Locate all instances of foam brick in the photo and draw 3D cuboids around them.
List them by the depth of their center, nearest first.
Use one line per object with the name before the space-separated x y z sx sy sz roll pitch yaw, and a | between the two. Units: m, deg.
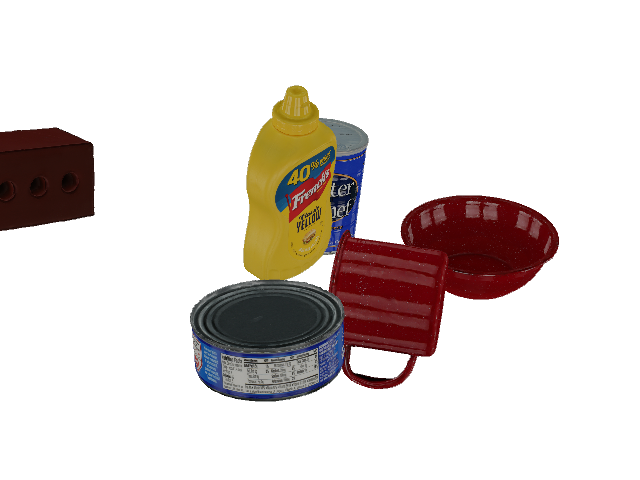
foam brick | -0.196 -0.042 0.704 0.078 0.053 0.051 -13 25 -38

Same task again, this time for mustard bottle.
mustard bottle | -0.026 -0.056 0.971 0.058 0.192 0.096 34 49 30

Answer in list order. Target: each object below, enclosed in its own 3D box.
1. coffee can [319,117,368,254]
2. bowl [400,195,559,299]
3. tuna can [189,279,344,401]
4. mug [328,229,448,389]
coffee can | 0.000 -0.068 1.320 0.103 0.140 0.103 5 28 -3
bowl | 0.162 0.014 1.106 0.162 0.055 0.162 0 31 0
tuna can | -0.029 0.055 0.596 0.086 0.034 0.086 -2 23 0
mug | 0.050 0.055 0.811 0.081 0.117 0.093 8 -12 9
